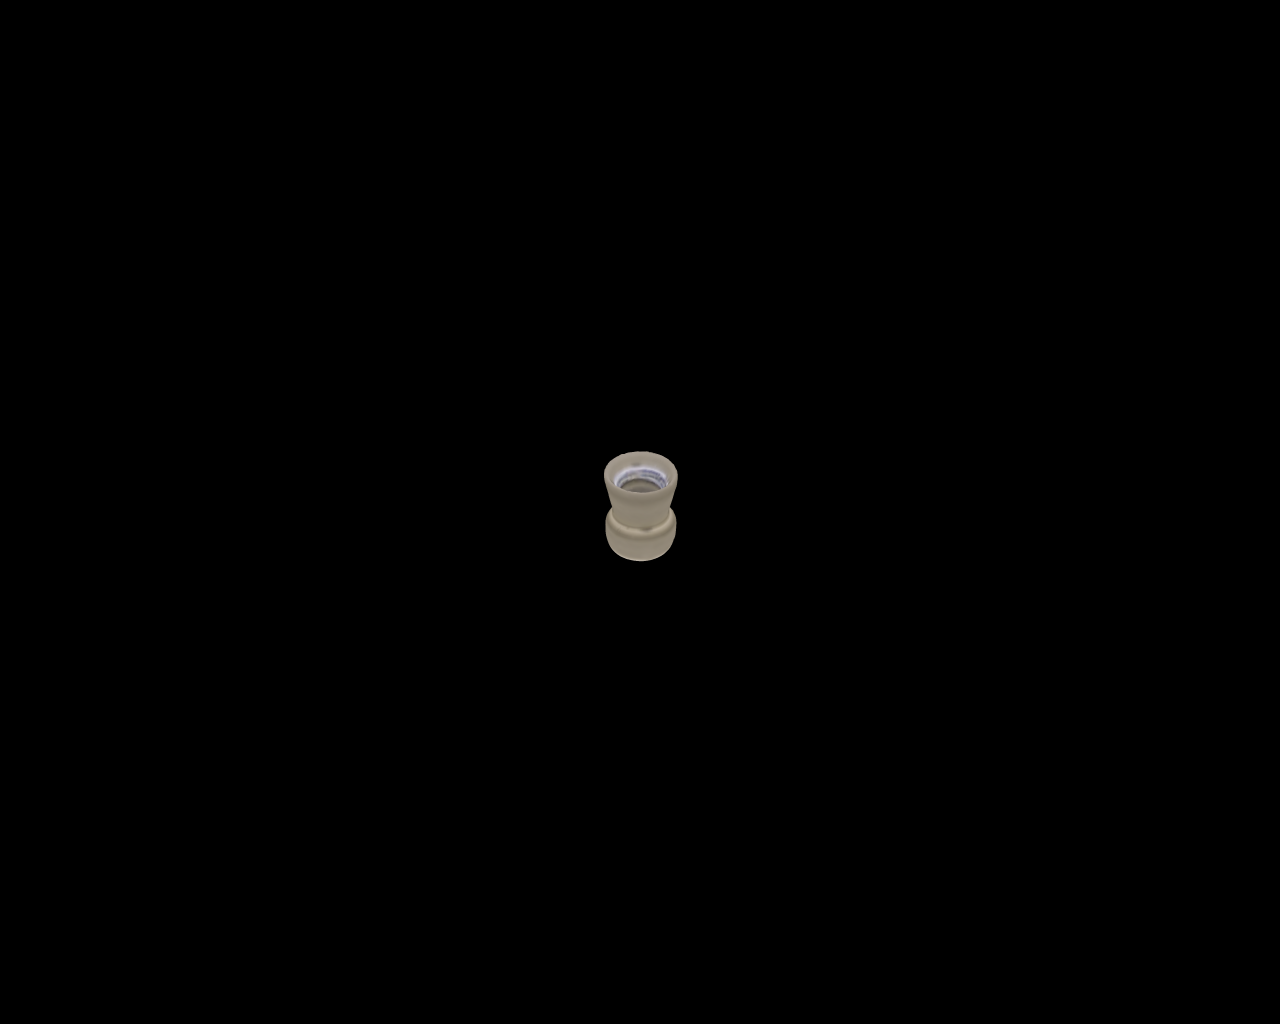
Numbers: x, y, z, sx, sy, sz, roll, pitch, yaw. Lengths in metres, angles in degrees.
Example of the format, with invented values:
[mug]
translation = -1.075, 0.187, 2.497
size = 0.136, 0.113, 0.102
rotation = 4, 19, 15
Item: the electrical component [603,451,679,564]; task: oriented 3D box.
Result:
[electrical component]
translation = 0.001, -0.003, 0.650
size = 0.045, 0.055, 0.045
rotation = 0, 38, 0
